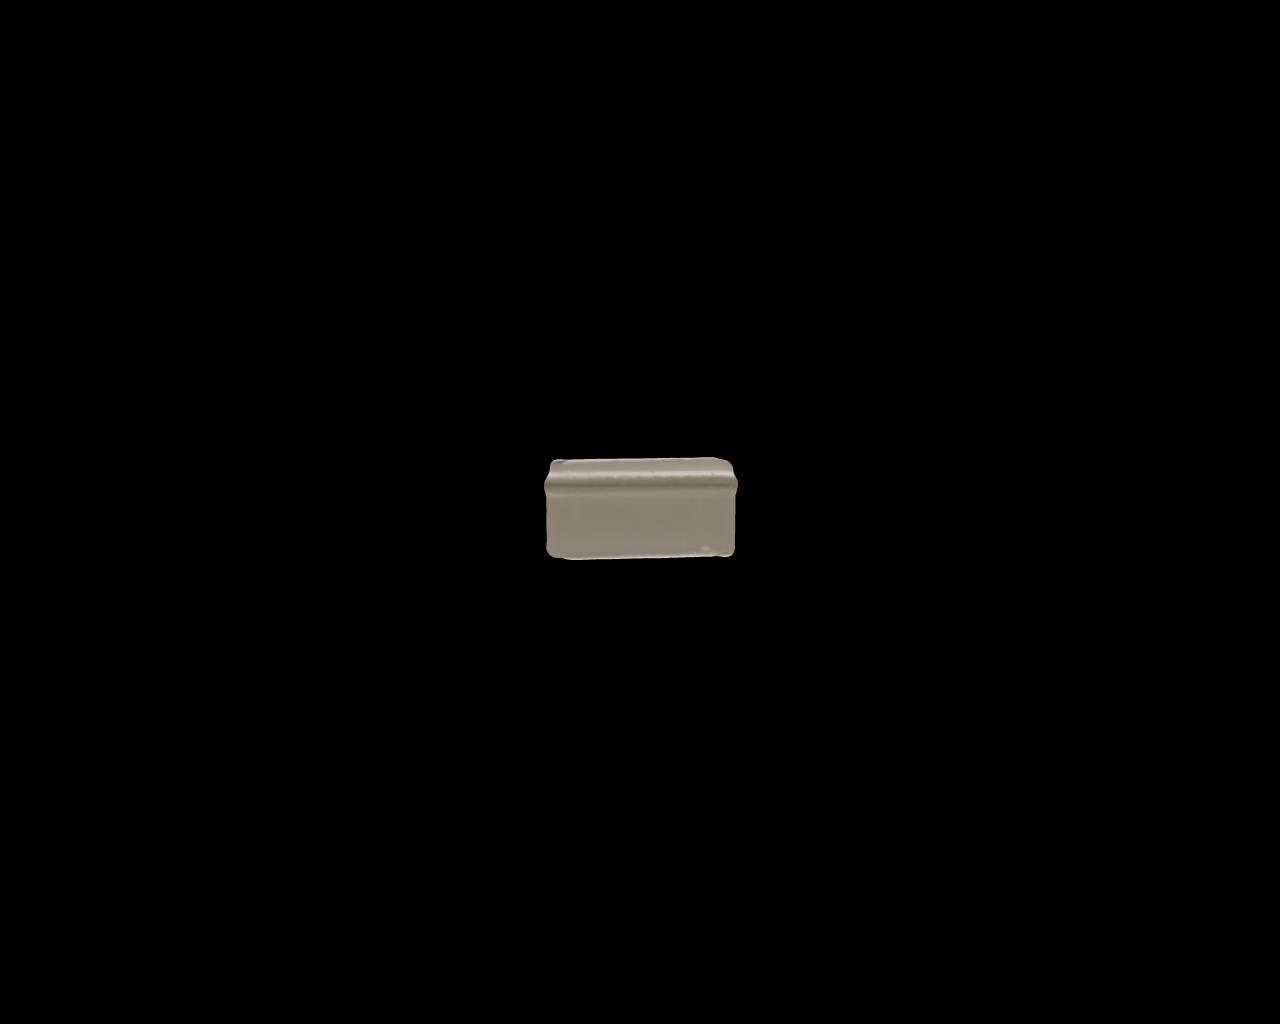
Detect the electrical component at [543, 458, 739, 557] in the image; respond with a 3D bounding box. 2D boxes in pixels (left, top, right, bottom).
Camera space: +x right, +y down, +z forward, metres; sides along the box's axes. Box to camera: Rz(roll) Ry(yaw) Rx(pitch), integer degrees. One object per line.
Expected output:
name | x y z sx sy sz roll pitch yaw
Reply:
electrical component | 0.001 -0.003 0.650 0.113 0.057 0.078 0 0 0
